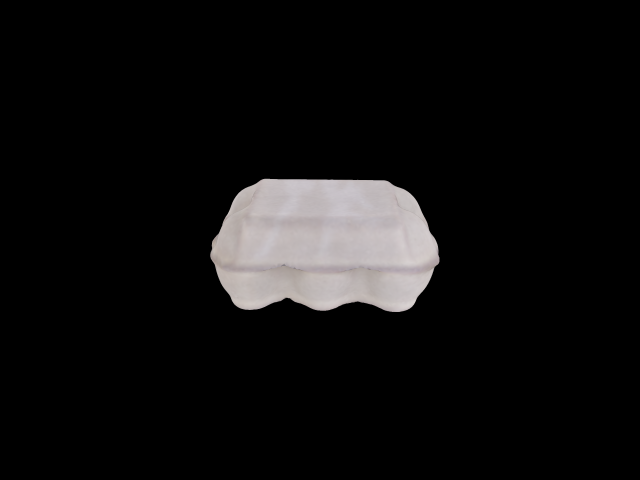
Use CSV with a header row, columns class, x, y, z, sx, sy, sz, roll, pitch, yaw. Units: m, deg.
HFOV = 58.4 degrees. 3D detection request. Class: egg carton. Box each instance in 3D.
class,x,y,z,sx,sy,sz,roll,pitch,yaw
egg carton,0.004,0.001,0.400,0.150,0.069,0.107,0,24,0
